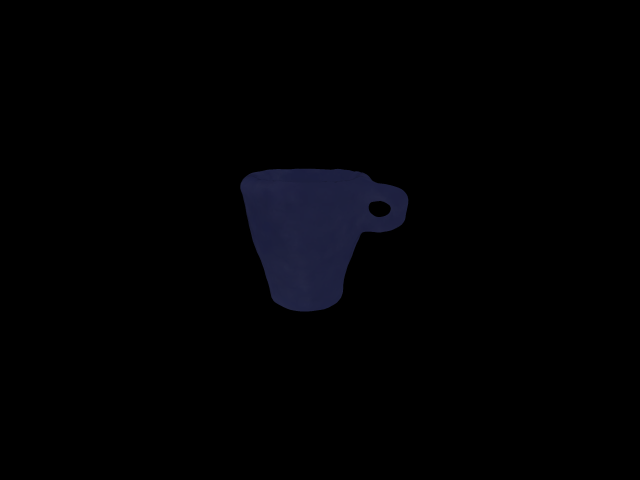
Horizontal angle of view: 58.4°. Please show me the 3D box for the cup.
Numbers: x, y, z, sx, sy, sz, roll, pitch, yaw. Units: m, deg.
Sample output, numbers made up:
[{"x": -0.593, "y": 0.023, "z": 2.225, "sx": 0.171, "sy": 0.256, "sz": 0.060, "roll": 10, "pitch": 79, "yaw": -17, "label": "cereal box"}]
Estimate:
[{"x": 0.004, "y": 0.001, "z": 0.400, "sx": 0.117, "sy": 0.095, "sz": 0.092, "roll": 6, "pitch": 15, "yaw": 23, "label": "cup"}]
